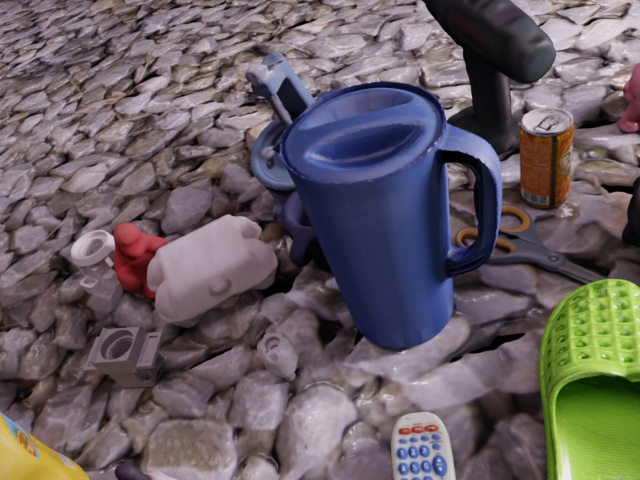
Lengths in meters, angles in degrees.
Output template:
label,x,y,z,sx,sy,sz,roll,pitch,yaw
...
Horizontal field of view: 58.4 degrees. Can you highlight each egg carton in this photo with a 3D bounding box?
label,x,y,z,sx,sy,sz,roll,pitch,yaw
egg carton,-0.127,0.036,0.674,0.150,0.069,0.107,-28,44,-9

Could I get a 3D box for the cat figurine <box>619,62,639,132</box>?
label,x,y,z,sx,sy,sz,roll,pitch,yaw
cat figurine,0.401,-0.190,0.677,0.067,0.118,0.128,16,53,32

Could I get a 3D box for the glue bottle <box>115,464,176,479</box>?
label,x,y,z,sx,sy,sz,roll,pitch,yaw
glue bottle,-0.105,0.203,0.422,0.077,0.173,0.037,20,56,35

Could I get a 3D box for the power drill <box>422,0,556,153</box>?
label,x,y,z,sx,sy,sz,roll,pitch,yaw
power drill,0.194,-0.221,0.716,0.076,0.209,0.229,-30,44,-10

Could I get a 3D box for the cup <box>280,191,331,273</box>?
label,x,y,z,sx,sy,sz,roll,pitch,yaw
cup,0.006,0.002,0.642,0.091,0.095,0.118,7,49,26

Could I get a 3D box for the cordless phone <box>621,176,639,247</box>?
label,x,y,z,sx,sy,sz,roll,pitch,yaw
cordless phone,0.355,-0.078,0.532,0.093,0.185,0.148,23,57,36

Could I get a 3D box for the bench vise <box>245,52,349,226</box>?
label,x,y,z,sx,sy,sz,roll,pitch,yaw
bench vise,-0.030,-0.151,0.717,0.121,0.220,0.207,-5,45,15

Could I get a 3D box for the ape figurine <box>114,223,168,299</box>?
label,x,y,z,sx,sy,sz,roll,pitch,yaw
ape figurine,-0.226,0.018,0.711,0.078,0.092,0.075,-39,46,-19
